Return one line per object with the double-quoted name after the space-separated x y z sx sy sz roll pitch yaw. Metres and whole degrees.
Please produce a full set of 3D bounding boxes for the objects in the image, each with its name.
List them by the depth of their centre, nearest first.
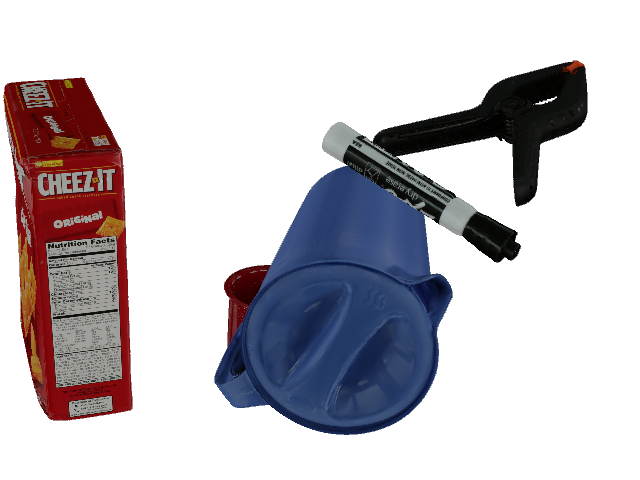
0.053 -0.025 0.561 0.121 0.020 0.020 34 14 22 "marker"
-0.194 0.004 0.812 0.072 0.214 0.164 -7 28 -19 "cracker box"
0.015 0.034 0.816 0.149 0.145 0.242 13 24 1 "pitcher"
0.172 -0.099 0.924 0.209 0.036 0.165 -29 39 -26 "clamp"
-0.038 0.084 1.009 0.117 0.081 0.093 25 32 36 "mug"
